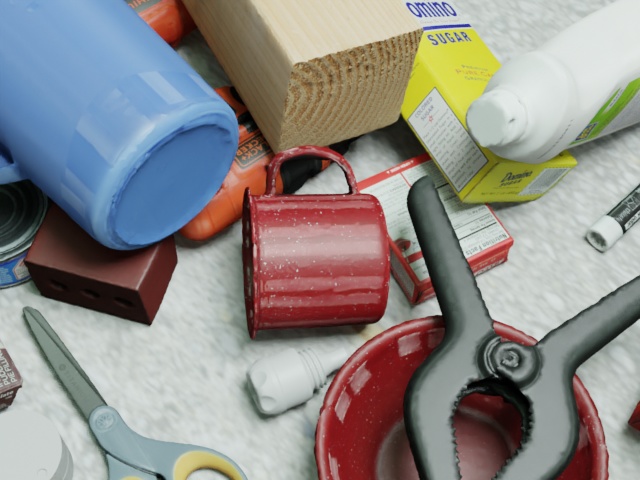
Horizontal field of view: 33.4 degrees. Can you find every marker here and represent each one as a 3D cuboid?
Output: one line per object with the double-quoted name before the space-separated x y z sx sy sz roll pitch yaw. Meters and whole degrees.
"marker" 0.226 -0.035 0.721 0.121 0.020 0.020 -39 68 -20

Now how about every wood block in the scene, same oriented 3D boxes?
"wood block" -0.030 -0.165 0.691 0.090 0.090 0.206 -20 61 -21

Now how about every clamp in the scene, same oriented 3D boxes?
"clamp" 0.112 0.069 0.586 0.164 0.036 0.210 11 64 6

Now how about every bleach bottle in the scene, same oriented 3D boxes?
"bleach bottle" 0.178 -0.107 0.661 0.250 0.103 0.068 -24 62 -42

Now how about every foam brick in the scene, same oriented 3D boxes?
"foam brick" -0.135 0.013 0.671 0.078 0.053 0.051 14 61 9

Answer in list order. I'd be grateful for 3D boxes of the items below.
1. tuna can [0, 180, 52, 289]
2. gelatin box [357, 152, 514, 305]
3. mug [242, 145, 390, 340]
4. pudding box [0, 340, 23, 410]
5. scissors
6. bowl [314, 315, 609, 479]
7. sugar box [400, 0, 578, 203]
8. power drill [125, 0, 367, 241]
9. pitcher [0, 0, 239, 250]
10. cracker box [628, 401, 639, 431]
"tuna can" -0.211 -0.013 0.695 0.086 0.034 0.086 0 60 -1
"gelatin box" 0.072 -0.010 0.699 0.073 0.030 0.089 -25 64 -15
"mug" -0.004 0.001 0.651 0.081 0.093 0.117 -2 95 -8
"pudding box" -0.242 0.061 0.625 0.089 0.039 0.113 -20 67 -43
"scissors" -0.107 0.110 0.638 0.096 0.016 0.202 -18 63 -12
"bowl" 0.077 0.126 0.608 0.162 0.055 0.162 0 61 0
"sugar box" 0.089 -0.105 0.720 0.093 0.048 0.176 -4 56 -46
"power drill" -0.065 -0.108 0.736 0.184 0.057 0.188 -34 66 -22
"pitcher" -0.172 -0.099 0.644 0.243 0.149 0.144 43 31 22
"cracker box" 0.305 0.052 0.621 0.164 0.072 0.213 29 72 8
